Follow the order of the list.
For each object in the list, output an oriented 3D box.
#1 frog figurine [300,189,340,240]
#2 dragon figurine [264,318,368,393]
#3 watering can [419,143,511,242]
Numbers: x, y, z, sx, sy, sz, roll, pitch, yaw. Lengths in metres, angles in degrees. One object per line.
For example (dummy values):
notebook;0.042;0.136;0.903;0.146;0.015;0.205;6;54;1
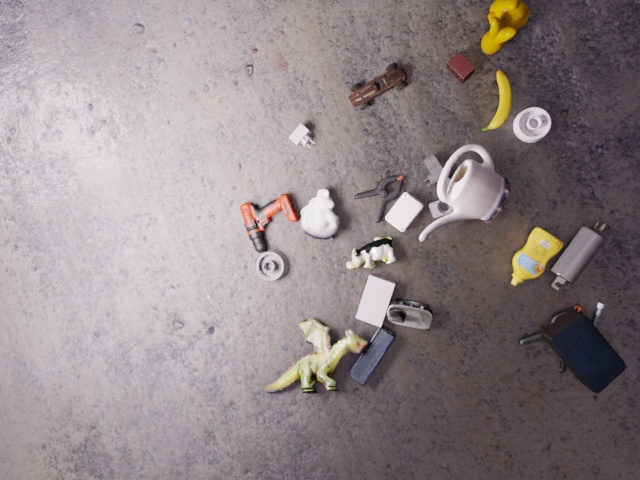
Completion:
frog figurine;0.005;-0.086;1.707;0.138;0.123;0.157;23;108;29
dragon figurine;-0.029;0.387;1.734;0.408;0.121;0.247;-11;68;28
watering can;0.450;-0.120;1.585;0.223;0.104;0.348;25;89;-12
